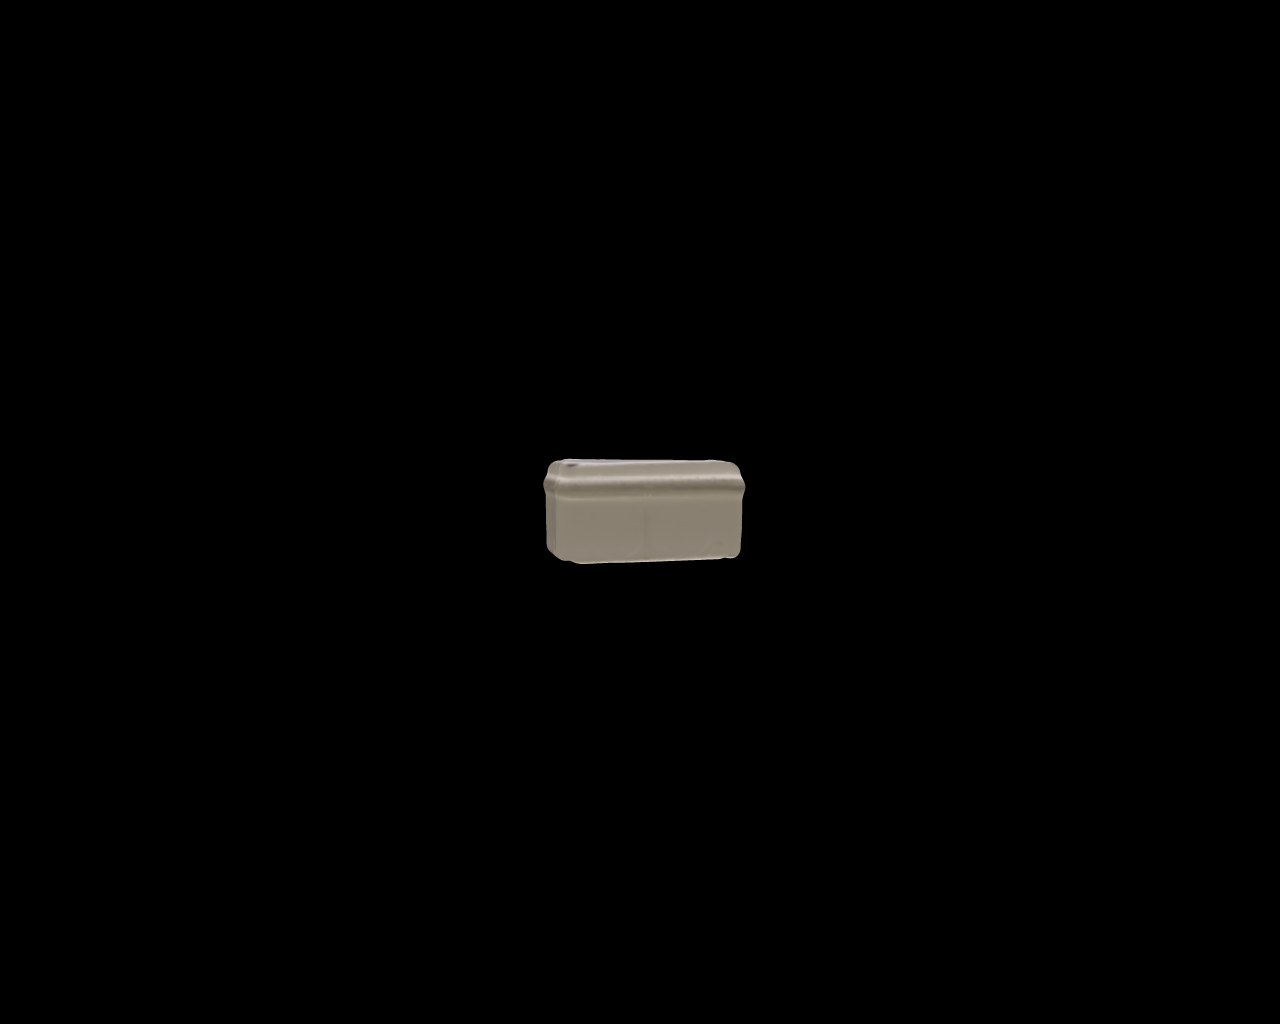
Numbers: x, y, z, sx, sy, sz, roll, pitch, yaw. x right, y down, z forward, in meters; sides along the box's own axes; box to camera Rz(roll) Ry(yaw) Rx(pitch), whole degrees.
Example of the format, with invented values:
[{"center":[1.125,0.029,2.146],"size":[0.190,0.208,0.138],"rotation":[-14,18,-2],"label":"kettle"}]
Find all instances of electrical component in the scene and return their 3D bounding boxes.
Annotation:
[{"center":[0.001,-0.003,0.650],"size":[0.113,0.057,0.078],"rotation":[-1,4,-11],"label":"electrical component"}]
